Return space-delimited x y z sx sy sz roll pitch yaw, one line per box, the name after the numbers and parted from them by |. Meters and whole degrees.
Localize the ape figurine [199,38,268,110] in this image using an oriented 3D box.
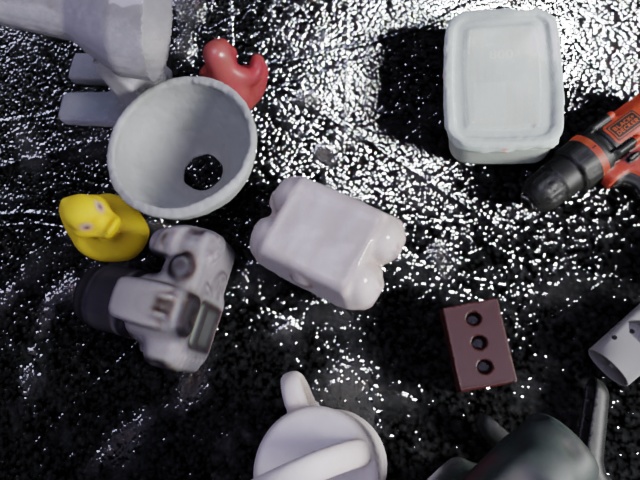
-0.104 -0.193 0.651 0.077 0.092 0.076 9 74 13 | ape figurine

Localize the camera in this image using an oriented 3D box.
-0.174 0.050 0.580 0.136 0.101 0.143 11 75 13 | camera

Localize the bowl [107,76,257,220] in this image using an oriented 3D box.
-0.142 -0.091 0.634 0.167 0.075 0.167 -3 72 9 | bowl

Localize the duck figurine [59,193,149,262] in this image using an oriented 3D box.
-0.249 -0.024 0.625 0.104 0.086 0.077 25 78 16 | duck figurine

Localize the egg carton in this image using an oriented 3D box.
0.005 0.002 0.582 0.150 0.069 0.107 24 78 16 | egg carton

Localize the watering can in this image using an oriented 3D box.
0.003 0.191 0.455 0.101 0.194 0.172 -42 70 -5 | watering can

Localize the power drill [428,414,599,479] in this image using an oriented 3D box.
0.096 0.224 0.420 0.230 0.209 0.075 -43 70 -5 | power drill

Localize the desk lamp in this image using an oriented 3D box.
-0.235 -0.209 0.615 0.203 0.214 0.118 3 73 11 | desk lamp
